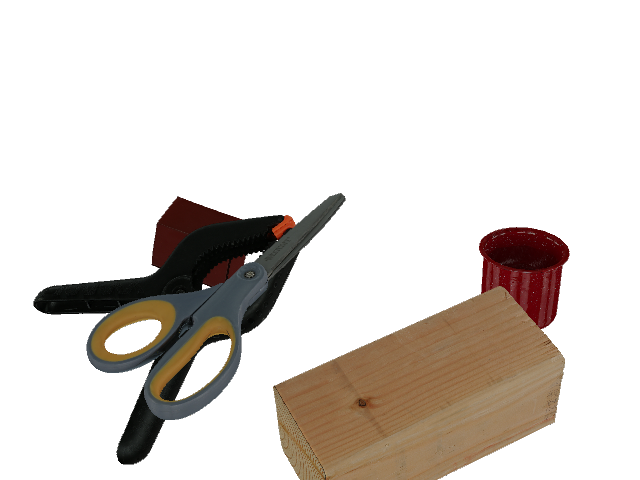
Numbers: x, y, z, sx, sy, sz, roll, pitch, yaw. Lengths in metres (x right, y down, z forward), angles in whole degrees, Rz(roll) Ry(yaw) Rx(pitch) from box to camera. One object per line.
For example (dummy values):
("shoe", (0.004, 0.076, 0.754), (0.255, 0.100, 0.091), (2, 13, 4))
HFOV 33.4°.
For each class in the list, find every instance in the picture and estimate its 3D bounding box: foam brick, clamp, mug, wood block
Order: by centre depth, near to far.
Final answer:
("clamp", (-0.110, 0.044, 0.806), (0.165, 0.210, 0.036), (45, -8, 28))
("wood block", (0.077, 0.128, 0.837), (0.205, 0.090, 0.091), (-22, 48, -16))
("foam brick", (-0.112, 0.003, 1.001), (0.078, 0.051, 0.053), (20, 35, 8))
("mug", (0.210, 0.037, 1.141), (0.093, 0.081, 0.117), (-6, 30, -8))

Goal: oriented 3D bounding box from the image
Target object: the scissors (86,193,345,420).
("scissors", (-0.062, 0.025, 0.625), (0.096, 0.016, 0.201), (10, 41, 17))
